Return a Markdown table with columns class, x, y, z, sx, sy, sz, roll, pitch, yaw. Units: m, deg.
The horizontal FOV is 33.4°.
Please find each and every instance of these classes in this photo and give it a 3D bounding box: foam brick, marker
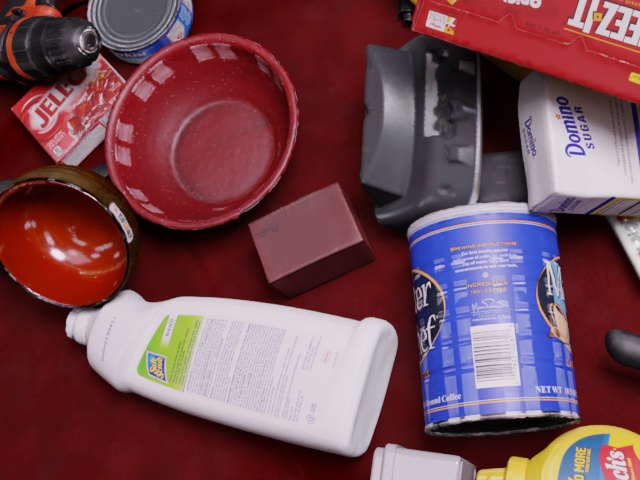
| class | x | y | z | sx | sy | sz | roll | pitch | yaw |
| --- | --- | --- | --- | --- | --- | --- | --- | --- | --- |
| foam brick | -0.005 | 0.001 | 0.799 | 0.078 | 0.051 | 0.053 | -24 | 69 | 9 |
| marker | 0.075 | -0.230 | 0.855 | 0.020 | 0.020 | 0.121 | 2 | 76 | 17 |

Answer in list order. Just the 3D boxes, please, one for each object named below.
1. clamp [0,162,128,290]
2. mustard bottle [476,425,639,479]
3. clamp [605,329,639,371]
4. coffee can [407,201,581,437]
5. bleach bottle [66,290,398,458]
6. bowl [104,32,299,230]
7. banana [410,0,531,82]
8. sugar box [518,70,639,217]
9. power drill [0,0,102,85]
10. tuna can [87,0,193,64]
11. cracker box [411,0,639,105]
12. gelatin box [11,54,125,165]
| class | x | y | z | sx | sy | sz | roll | pitch | yaw |
| --- | --- | --- | --- | --- | --- | --- | --- | --- | --- |
| clamp | -0.225 | -0.021 | 0.880 | 0.171 | 0.039 | 0.120 | 10 | 72 | 12 |
| mustard bottle | 0.196 | 0.168 | 0.685 | 0.192 | 0.058 | 0.096 | 3 | 61 | 19 |
| clamp | 0.308 | 0.082 | 0.660 | 0.164 | 0.036 | 0.210 | -38 | 56 | -9 |
| coffee can | 0.115 | 0.056 | 0.719 | 0.103 | 0.102 | 0.140 | -8 | 73 | 15 |
| bleach bottle | -0.076 | 0.082 | 0.793 | 0.251 | 0.068 | 0.102 | 13 | 78 | 22 |
| bowl | -0.086 | -0.079 | 0.843 | 0.162 | 0.055 | 0.162 | -4 | 74 | 16 |
| banana | 0.121 | -0.159 | 0.797 | 0.198 | 0.069 | 0.037 | 38 | 114 | 13 |
| sugar box | 0.221 | -0.063 | 0.708 | 0.176 | 0.048 | 0.093 | 2 | 72 | -13 |
| power drill | -0.221 | -0.220 | 0.893 | 0.185 | 0.057 | 0.187 | 5 | 70 | 43 |
| tuna can | -0.152 | -0.193 | 0.907 | 0.086 | 0.033 | 0.086 | -5 | 74 | 16 |
| cracker box | 0.181 | -0.162 | 0.703 | 0.164 | 0.213 | 0.072 | 22 | 118 | 21 |
| gelatin box | -0.207 | -0.114 | 0.903 | 0.089 | 0.030 | 0.073 | -44 | 67 | 1 |
